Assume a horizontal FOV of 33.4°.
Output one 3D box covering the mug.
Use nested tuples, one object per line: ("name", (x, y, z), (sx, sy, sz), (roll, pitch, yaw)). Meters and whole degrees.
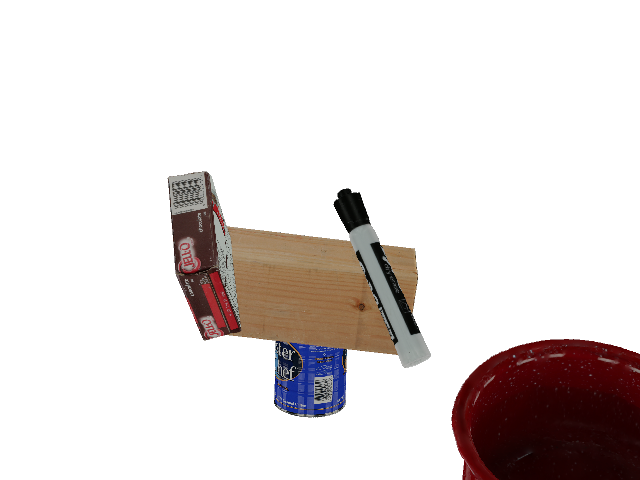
("mug", (0.105, 0.098, 0.391), (0.117, 0.081, 0.093), (5, 36, 9))

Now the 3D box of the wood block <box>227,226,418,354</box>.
("wood block", (-0.009, 0.051, 1.102), (0.206, 0.091, 0.090), (7, 19, 1))

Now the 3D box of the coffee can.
("coffee can", (-0.013, 0.160, 1.482), (0.103, 0.140, 0.103), (1, 17, -1))

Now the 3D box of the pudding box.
("pudding box", (-0.096, 0.012, 0.890), (0.039, 0.113, 0.090), (-10, -42, 2))

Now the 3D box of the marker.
("marker", (0.037, 0.021, 0.673), (0.020, 0.121, 0.020), (-21, -17, -7))
